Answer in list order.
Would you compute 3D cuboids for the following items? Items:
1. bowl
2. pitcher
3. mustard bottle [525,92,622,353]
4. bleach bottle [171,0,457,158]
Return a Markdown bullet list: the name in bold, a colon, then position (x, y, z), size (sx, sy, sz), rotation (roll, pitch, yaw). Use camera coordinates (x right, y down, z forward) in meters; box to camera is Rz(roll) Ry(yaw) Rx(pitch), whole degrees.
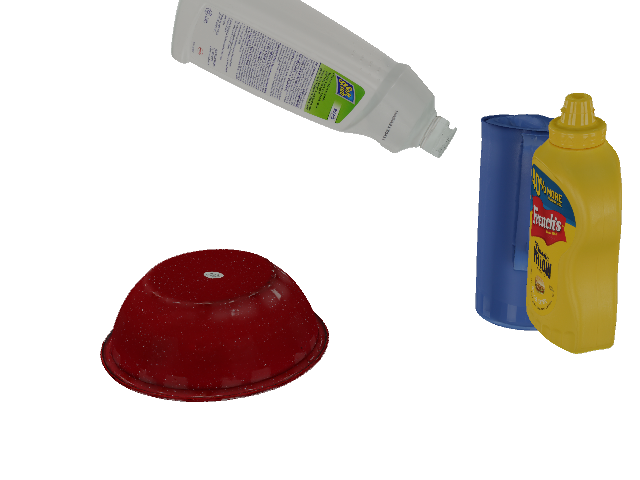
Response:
- **bowl**: position (-0.075, 0.049, 0.747), size (0.162, 0.055, 0.162), rotation (-2, 23, 1)
- **pitcher**: position (0.241, -0.021, 1.233), size (0.149, 0.243, 0.145), rotation (-6, 16, -32)
- **mustard bottle**: position (0.191, -0.018, 0.804), size (0.058, 0.192, 0.096), rotation (-8, 27, -9)
- **bleach bottle**: position (-0.003, -0.140, 0.902), size (0.251, 0.068, 0.103), rotation (31, -36, 7)
